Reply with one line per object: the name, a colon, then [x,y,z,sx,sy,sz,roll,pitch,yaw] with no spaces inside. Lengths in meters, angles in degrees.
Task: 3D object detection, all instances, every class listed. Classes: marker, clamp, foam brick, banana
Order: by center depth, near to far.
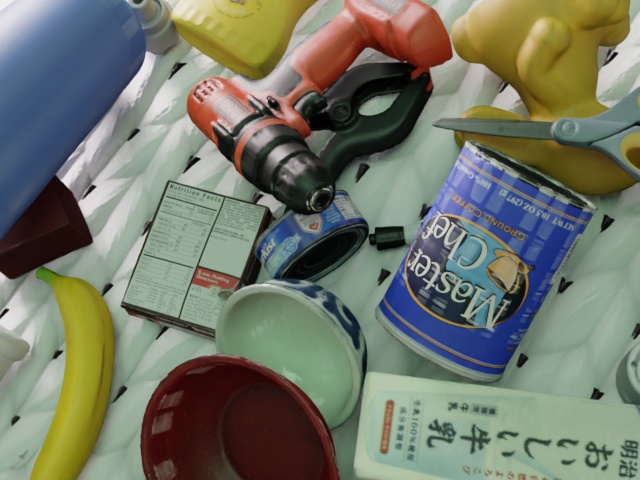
marker: [0.098,-0.007,0.831,0.121,0.020,0.020,-7,71,7]
banana: [-0.193,0.111,0.833,0.070,0.037,0.198,-14,66,29]
clamp: [0.019,-0.084,0.859,0.171,0.039,0.120,-23,69,5]
foam brick: [-0.236,-0.011,0.870,0.078,0.053,0.051,-24,69,0]

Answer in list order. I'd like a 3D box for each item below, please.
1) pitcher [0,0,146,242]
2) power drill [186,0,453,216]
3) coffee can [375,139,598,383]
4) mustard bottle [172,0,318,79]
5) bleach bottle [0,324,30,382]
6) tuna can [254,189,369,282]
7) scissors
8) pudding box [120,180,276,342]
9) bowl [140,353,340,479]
pitcher: [-0.245,-0.101,0.832,0.149,0.145,0.242,12,45,23]
power drill: [0.006,-0.113,0.807,0.187,0.057,0.185,-38,46,-10]
coffee can: [0.115,0.014,0.751,0.103,0.102,0.140,31,104,17]
mustard bottle: [-0.035,-0.234,0.909,0.096,0.058,0.191,32,79,16]
bleach bottle: [-0.336,0.162,0.824,0.103,0.068,0.251,28,80,18]
tuna can: [-0.005,0.001,0.810,0.086,0.086,0.034,-33,72,-3]
scissors: [0.189,-0.091,0.754,0.202,0.016,0.096,21,76,20]
pudding box: [-0.096,0.017,0.845,0.090,0.039,0.113,15,73,14]
bowl: [-0.048,0.153,0.761,0.162,0.055,0.162,6,103,26]
